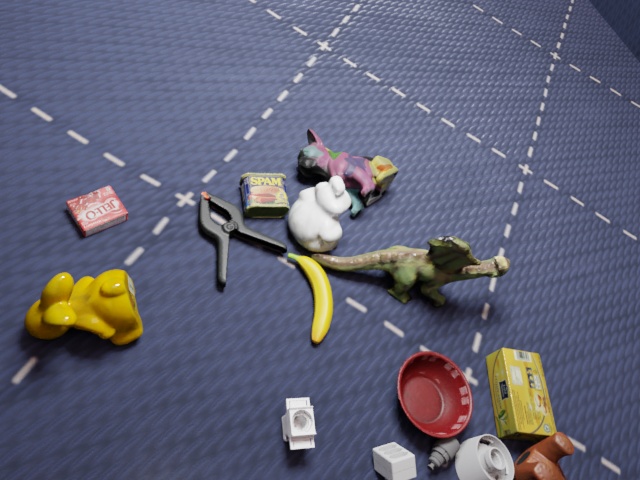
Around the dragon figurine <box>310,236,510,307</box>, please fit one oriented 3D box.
[{"bbox_3d":[0.207,0.038,1.061,0.409,0.238,0.125,10,61,-18],"label":"dragon figurine"}]

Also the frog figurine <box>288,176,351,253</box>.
[{"bbox_3d":[0.003,-0.055,1.083,0.123,0.156,0.140,-8,63,-24],"label":"frog figurine"}]
